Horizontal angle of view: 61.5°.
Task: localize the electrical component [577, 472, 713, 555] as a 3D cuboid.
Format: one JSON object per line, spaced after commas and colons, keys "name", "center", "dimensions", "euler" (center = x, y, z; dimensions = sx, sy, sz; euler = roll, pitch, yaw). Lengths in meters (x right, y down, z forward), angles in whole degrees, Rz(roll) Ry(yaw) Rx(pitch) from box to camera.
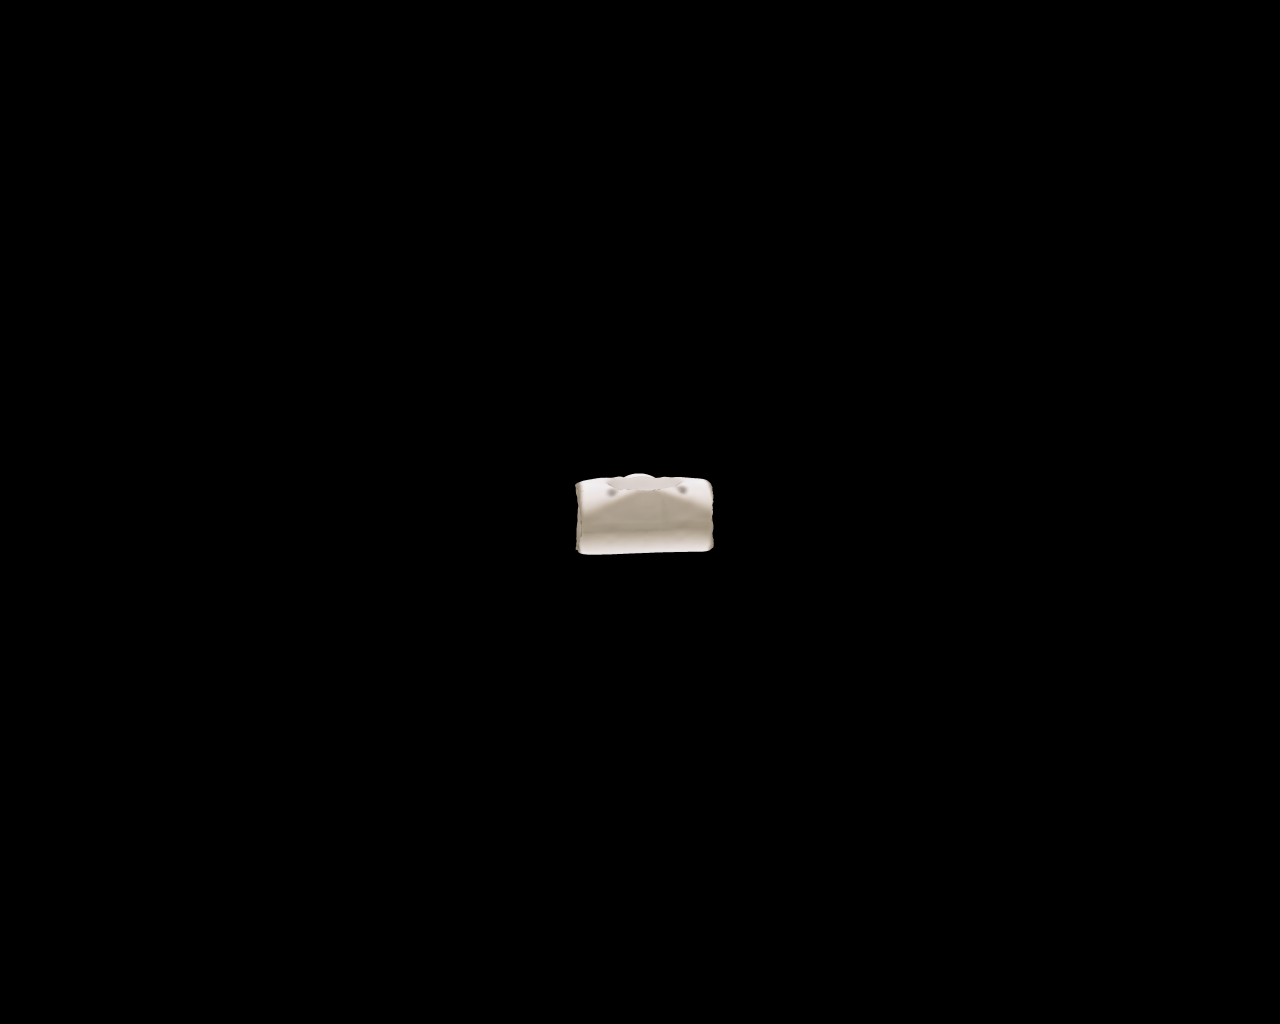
{"name": "electrical component", "center": [0.001, -0.003, 0.650], "dimensions": [0.077, 0.044, 0.079], "euler": [-1, 16, -5]}
